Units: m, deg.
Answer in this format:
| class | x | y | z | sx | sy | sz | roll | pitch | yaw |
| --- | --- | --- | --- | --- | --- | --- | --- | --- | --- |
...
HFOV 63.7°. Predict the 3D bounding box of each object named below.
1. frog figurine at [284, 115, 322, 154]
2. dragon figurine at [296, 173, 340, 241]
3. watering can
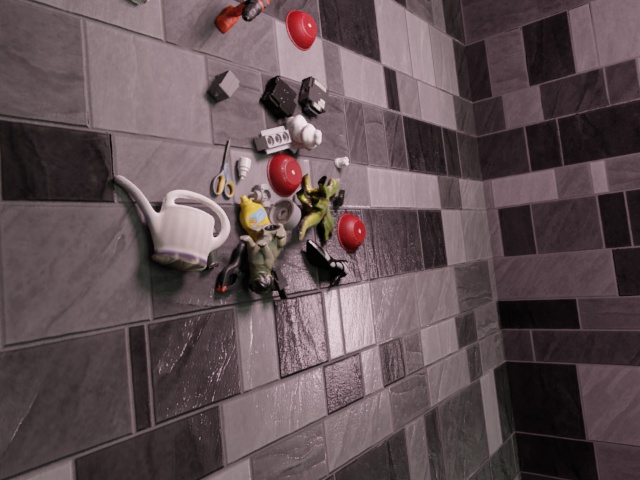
| class | x | y | z | sx | sy | sz | roll | pitch | yaw |
| --- | --- | --- | --- | --- | --- | --- | --- | --- | --- |
| frog figurine | -0.056 | -0.385 | 1.849 | 0.125 | 0.158 | 0.136 | -42 | 116 | -48 |
| dragon figurine | 0.006 | -0.096 | 1.904 | 0.238 | 0.122 | 0.420 | 57 | 37 | -42 |
| watering can | -0.406 | -0.037 | 1.401 | 0.345 | 0.103 | 0.228 | 17 | 68 | -34 |
